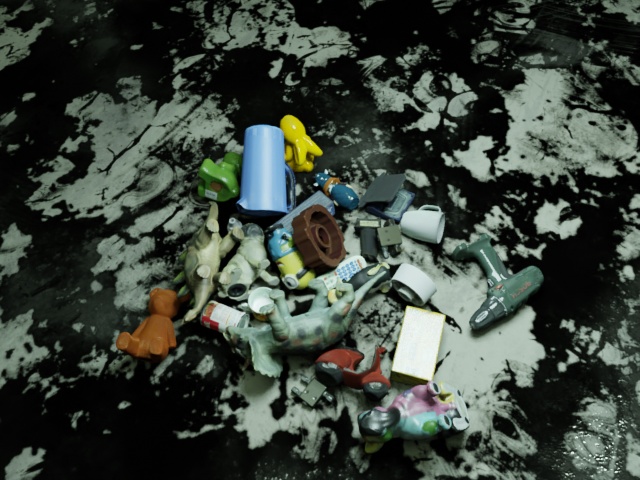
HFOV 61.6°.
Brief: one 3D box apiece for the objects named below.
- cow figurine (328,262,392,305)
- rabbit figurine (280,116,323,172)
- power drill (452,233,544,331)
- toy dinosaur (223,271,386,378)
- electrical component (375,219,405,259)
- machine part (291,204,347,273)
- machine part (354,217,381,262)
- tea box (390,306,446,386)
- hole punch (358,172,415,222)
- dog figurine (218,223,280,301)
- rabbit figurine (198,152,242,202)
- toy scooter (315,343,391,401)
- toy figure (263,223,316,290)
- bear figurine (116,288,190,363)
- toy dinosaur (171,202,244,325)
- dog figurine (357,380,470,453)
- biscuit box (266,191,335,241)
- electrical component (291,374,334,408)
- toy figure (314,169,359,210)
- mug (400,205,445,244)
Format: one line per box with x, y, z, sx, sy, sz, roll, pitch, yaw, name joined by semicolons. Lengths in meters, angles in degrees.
0.097;0.112;1.338;0.167;0.098;0.068;-23;64;-10;cow figurine
-0.076;-0.276;1.559;0.122;0.173;0.162;-28;55;-17;rabbit figurine
0.417;0.093;1.330;0.232;0.085;0.207;-25;55;-12;power drill
-0.022;0.201;1.252;0.405;0.192;0.131;-11;21;-8;toy dinosaur
0.186;-0.003;1.420;0.078;0.045;0.102;-15;74;-13;electrical component
-0.003;-0.004;1.381;0.056;0.179;0.179;-24;51;31;machine part
0.132;-0.003;1.444;0.084;0.039;0.139;2;56;-3;machine part
0.229;0.249;1.254;0.098;0.068;0.169;14;59;13;tea box
0.189;-0.117;1.493;0.116;0.092;0.142;6;55;46;hole punch
-0.209;0.053;1.418;0.172;0.121;0.191;-20;44;-11;dog figurine
-0.260;-0.200;1.565;0.159;0.121;0.170;13;45;9;rabbit figurine
0.087;0.287;1.240;0.184;0.075;0.135;15;46;22;toy scooter
-0.077;0.043;1.373;0.089;0.082;0.180;-23;88;-3;toy figure
-0.400;0.196;1.318;0.120;0.131;0.196;10;65;6;bear figurine
-0.293;0.032;1.368;0.105;0.198;0.471;34;38;-24;toy dinosaur
0.188;0.387;1.158;0.219;0.191;0.108;-30;56;27;dog figurine
-0.052;-0.049;1.477;0.203;0.059;0.063;-38;61;-17;biscuit box
-0.016;0.354;1.239;0.094;0.021;0.063;31;66;22;electrical component
0.044;-0.141;1.529;0.064;0.057;0.155;-35;56;-23;toy figure
0.274;-0.050;1.435;0.107;0.080;0.109;9;63;21;mug
